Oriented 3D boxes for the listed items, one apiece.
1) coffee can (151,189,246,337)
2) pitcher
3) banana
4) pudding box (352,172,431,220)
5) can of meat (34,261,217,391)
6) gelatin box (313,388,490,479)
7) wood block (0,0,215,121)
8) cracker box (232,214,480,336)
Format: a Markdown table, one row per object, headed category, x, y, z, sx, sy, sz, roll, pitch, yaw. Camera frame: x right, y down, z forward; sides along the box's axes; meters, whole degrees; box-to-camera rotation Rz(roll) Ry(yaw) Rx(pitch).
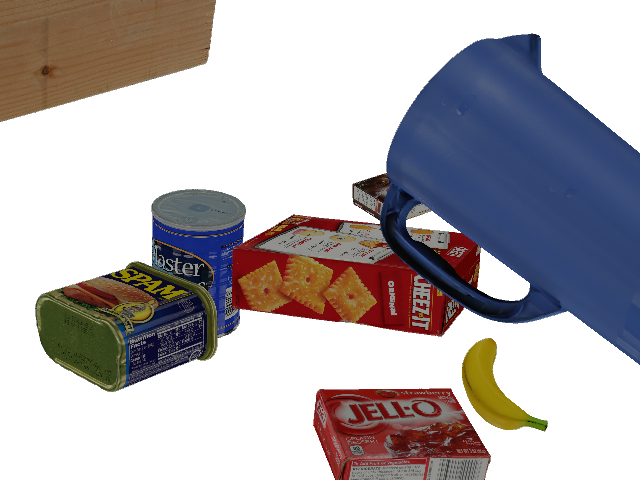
| category | x | y | z | sx | sy | sz | roll | pitch | yaw |
| --- | --- | --- | --- | --- | --- | --- | --- | --- | --- |
| coffee can | -0.137 | 0.026 | 1.191 | 0.103 | 0.140 | 0.103 | 4 | 24 | -2 |
| pitcher | 0.167 | -0.016 | 0.754 | 0.144 | 0.149 | 0.243 | -32 | 64 | -34 |
| banana | 0.203 | 0.172 | 1.268 | 0.069 | 0.037 | 0.198 | 10 | 24 | -15 |
| pudding box | 0.117 | -0.067 | 1.586 | 0.113 | 0.039 | 0.090 | -21 | 35 | -29 |
| can of meat | -0.137 | 0.059 | 0.747 | 0.102 | 0.057 | 0.083 | 18 | 25 | 39 |
| gelatin box | 0.046 | 0.117 | 0.632 | 0.089 | 0.030 | 0.073 | 2 | 23 | -14 |
| wood block | -0.192 | -0.174 | 0.843 | 0.205 | 0.091 | 0.090 | -23 | 53 | -35 |
| cracker box | 0.040 | 0.032 | 1.071 | 0.214 | 0.072 | 0.164 | 7 | 15 | 19 |
